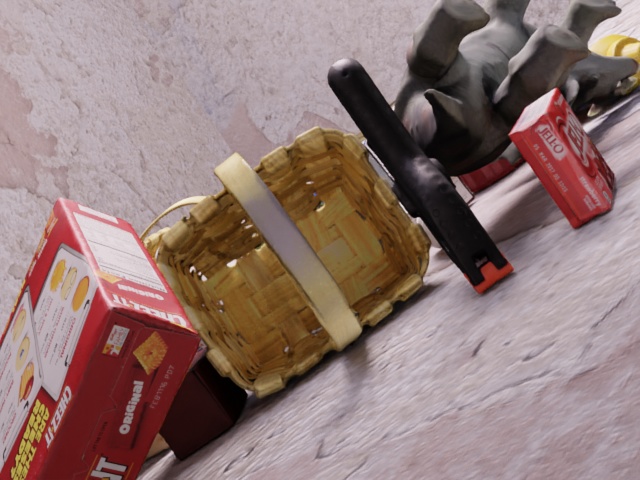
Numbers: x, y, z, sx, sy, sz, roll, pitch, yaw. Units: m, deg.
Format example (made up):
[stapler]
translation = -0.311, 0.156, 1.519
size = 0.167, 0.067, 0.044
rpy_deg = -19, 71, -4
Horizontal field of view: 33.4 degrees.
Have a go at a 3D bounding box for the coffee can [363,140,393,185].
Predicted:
[coffee can]
translation = 0.081, -0.069, 1.131
size = 0.103, 0.103, 0.140
rpy_deg = -31, 6, 36

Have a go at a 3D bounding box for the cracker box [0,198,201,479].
[cracker box]
translation = -0.166, 0.085, 0.740
size = 0.164, 0.072, 0.214
rpy_deg = -65, 28, 10

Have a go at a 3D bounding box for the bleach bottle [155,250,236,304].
[bleach bottle]
translation = -0.100, 0.047, 1.070
size = 0.068, 0.102, 0.251
rpy_deg = -46, 19, -6

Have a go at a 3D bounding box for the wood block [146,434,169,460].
[wood block]
translation = -0.204, 0.162, 0.923
size = 0.206, 0.090, 0.090
rpy_deg = -32, 6, 27

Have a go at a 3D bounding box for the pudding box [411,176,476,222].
[pudding box]
translation = 0.080, -0.013, 0.992
size = 0.090, 0.039, 0.113
rpy_deg = -28, 11, 45

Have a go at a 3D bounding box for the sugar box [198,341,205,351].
[sugar box]
translation = -0.122, 0.092, 1.012
size = 0.048, 0.093, 0.176
rpy_deg = -42, 5, -6

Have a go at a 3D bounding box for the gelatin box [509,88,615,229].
[gelatin box]
translation = 0.159, -0.055, 0.688
size = 0.030, 0.073, 0.089
rpy_deg = -33, 5, 23

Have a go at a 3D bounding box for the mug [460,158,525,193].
[mug]
translation = 0.162, -0.103, 1.047
size = 0.117, 0.081, 0.093
rpy_deg = -31, 7, 36

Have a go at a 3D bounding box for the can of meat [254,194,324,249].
[can of meat]
translation = -0.006, 0.001, 0.943
size = 0.083, 0.057, 0.102
rpy_deg = 12, -63, -37

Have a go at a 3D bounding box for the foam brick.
[foam brick]
translation = -0.093, 0.121, 0.804
size = 0.051, 0.053, 0.078
rpy_deg = -34, 4, 8

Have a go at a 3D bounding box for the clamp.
[clamp]
translation = 0.067, -0.036, 0.705
size = 0.039, 0.171, 0.120
rpy_deg = -35, -16, 9

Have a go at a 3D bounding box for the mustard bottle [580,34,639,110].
[mustard bottle]
translation = 0.261, -0.158, 1.046
size = 0.096, 0.058, 0.192
rpy_deg = -29, 3, -20
